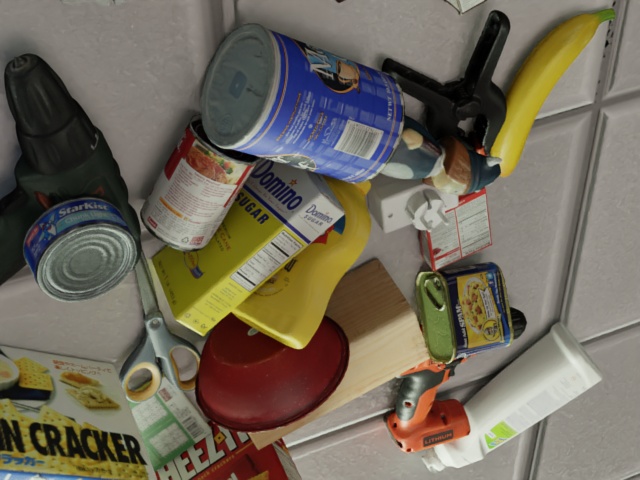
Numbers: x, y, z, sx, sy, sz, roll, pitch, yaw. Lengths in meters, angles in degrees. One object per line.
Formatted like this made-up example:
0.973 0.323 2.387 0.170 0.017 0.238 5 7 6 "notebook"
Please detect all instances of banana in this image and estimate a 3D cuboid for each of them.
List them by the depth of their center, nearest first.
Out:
0.214 -0.144 1.040 0.069 0.037 0.198 13 121 -35 "banana"

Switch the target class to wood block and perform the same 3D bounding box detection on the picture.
-0.001 0.119 1.122 0.206 0.091 0.090 -27 137 -4 "wood block"

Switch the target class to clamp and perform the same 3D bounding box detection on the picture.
0.140 -0.140 0.997 0.120 0.039 0.171 -24 144 15 "clamp"

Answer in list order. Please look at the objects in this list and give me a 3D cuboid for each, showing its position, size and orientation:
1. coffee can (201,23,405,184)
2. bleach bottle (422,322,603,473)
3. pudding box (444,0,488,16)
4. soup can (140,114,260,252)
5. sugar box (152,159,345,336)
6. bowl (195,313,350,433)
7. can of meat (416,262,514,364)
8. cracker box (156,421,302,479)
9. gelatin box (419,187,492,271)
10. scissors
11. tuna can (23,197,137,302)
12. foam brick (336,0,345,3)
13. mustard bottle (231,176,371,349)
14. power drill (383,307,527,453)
-0.014 -0.111 0.893 0.140 0.103 0.103 13 122 -37 "coffee can"
0.234 0.214 1.366 0.251 0.068 0.102 -38 137 10 "bleach bottle"
0.136 -0.257 0.891 0.090 0.039 0.113 -29 135 -3 "pudding box"
-0.105 -0.049 0.926 0.068 0.068 0.102 13 122 -37 "soup can"
-0.068 -0.003 0.970 0.176 0.093 0.048 -43 133 11 "sugar box"
-0.055 0.107 1.036 0.162 0.162 0.055 -26 127 -6 "bowl"
0.160 0.077 1.174 0.083 0.058 0.102 -9 91 -26 "can of meat"
-0.095 0.297 1.143 0.164 0.214 0.072 -34 135 3 "cracker box"
0.140 -0.017 1.121 0.073 0.030 0.089 -25 136 -9 "gelatin box"
-0.177 0.092 1.045 0.096 0.016 0.201 -30 132 -5 "scissors"
-0.191 0.009 0.856 0.086 0.034 0.086 -20 139 -19 "tuna can"
0.016 -0.237 0.832 0.051 0.053 0.078 -29 138 -3 "foam brick"
-0.007 0.001 0.996 0.191 0.096 0.058 -58 139 -11 "mustard bottle"
0.152 0.164 1.277 0.184 0.057 0.188 -11 131 -15 "power drill"
